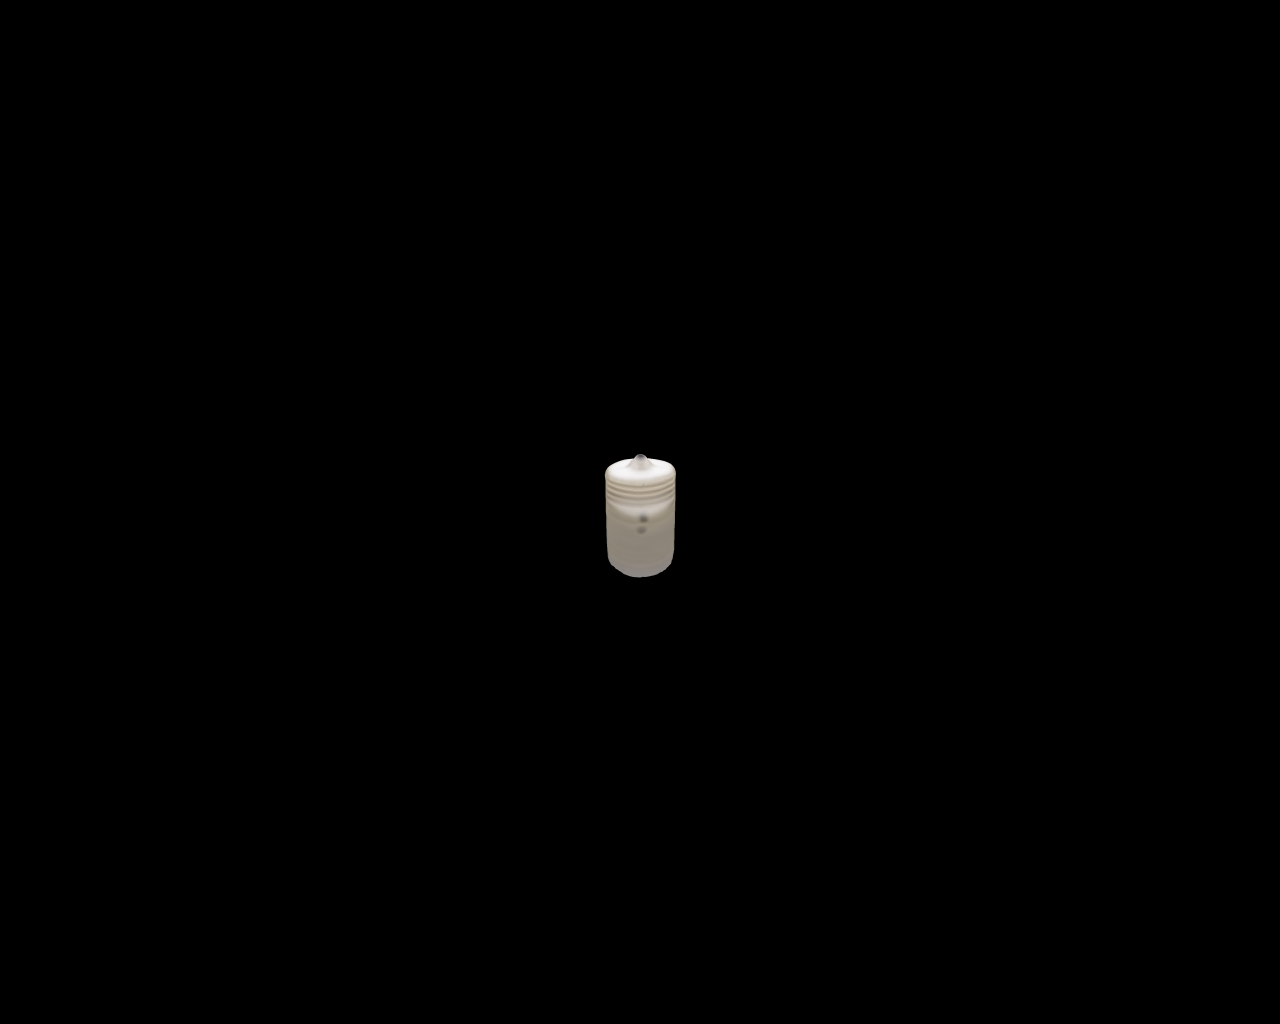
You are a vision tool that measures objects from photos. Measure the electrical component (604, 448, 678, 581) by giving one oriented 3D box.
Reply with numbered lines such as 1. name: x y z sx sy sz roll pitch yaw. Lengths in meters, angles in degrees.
1. electrical component: 0.001 -0.003 0.650 0.043 0.080 0.043 0 37 0
